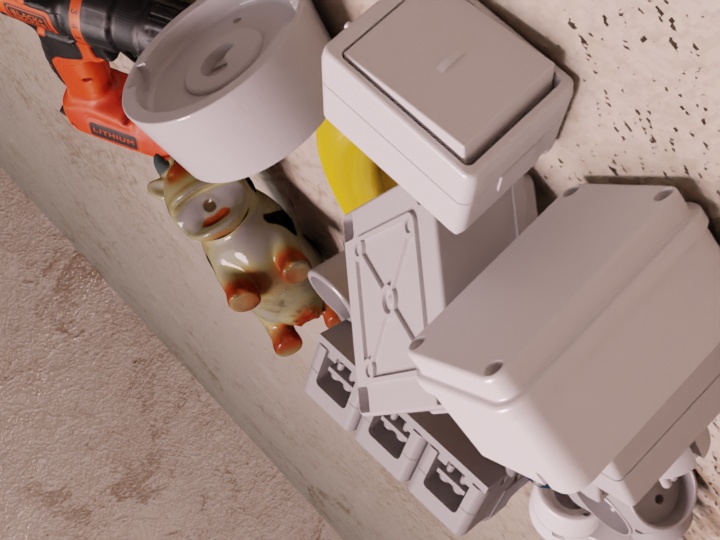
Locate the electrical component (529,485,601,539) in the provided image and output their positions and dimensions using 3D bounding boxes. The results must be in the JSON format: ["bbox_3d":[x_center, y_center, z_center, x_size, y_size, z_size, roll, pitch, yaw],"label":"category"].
[{"bbox_3d":[0.141,0.150,0.713,0.055,0.055,0.047,40,160,26],"label":"electrical component"}]

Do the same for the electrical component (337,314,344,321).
[{"bbox_3d":[0.001,0.023,0.799,0.040,0.040,0.078,28,156,50],"label":"electrical component"}]

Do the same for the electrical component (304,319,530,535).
[{"bbox_3d":[0.046,0.093,0.721,0.150,0.089,0.061,41,134,23],"label":"electrical component"}]

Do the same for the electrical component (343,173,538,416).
[{"bbox_3d":[0.039,0.014,0.518,0.109,0.056,0.108,157,110,-66],"label":"electrical component"}]

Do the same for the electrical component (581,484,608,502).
[{"bbox_3d":[0.122,0.072,0.547,0.061,0.062,0.096,37,162,32],"label":"electrical component"}]

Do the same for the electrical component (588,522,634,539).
[{"bbox_3d":[0.172,0.164,0.675,0.040,0.046,0.040,44,164,15],"label":"electrical component"}]

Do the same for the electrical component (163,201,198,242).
[{"bbox_3d":[-0.135,-0.053,0.962,0.077,0.047,0.065,42,164,20],"label":"electrical component"}]

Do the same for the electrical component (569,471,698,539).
[{"bbox_3d":[0.166,0.136,0.625,0.079,0.044,0.077,49,165,-8],"label":"electrical component"}]

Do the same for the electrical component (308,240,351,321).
[{"bbox_3d":[0.000,0.000,0.711,0.045,0.055,0.045,43,165,15],"label":"electrical component"}]

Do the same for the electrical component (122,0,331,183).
[{"bbox_3d":[-0.059,-0.092,0.546,0.108,0.108,0.060,29,163,49],"label":"electrical component"}]

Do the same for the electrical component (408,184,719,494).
[{"bbox_3d":[0.084,0.022,0.421,0.057,0.113,0.078,52,165,-19],"label":"electrical component"}]

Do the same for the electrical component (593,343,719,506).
[{"bbox_3d":[0.128,0.065,0.467,0.047,0.083,0.075,27,155,53],"label":"electrical component"}]

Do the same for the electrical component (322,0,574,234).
[{"bbox_3d":[0.028,-0.074,0.429,0.096,0.062,0.061,43,165,14],"label":"electrical component"}]
